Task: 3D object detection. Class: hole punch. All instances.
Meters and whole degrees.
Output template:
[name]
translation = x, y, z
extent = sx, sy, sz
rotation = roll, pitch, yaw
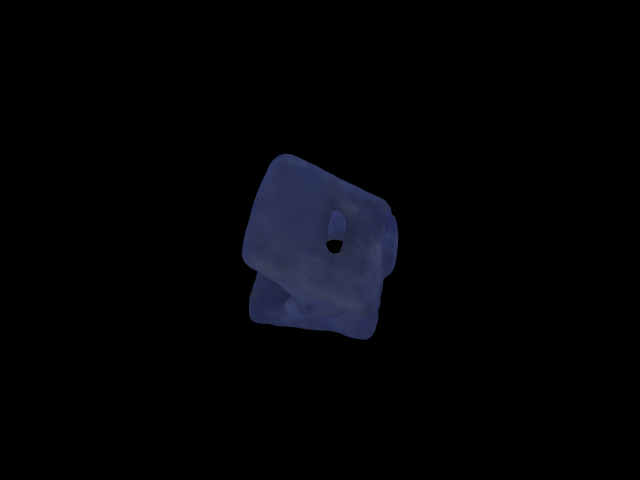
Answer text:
[hole punch]
translation = 0.004, 0.001, 0.400
extent = 0.101, 0.091, 0.108
rotation = 7, 50, 6
